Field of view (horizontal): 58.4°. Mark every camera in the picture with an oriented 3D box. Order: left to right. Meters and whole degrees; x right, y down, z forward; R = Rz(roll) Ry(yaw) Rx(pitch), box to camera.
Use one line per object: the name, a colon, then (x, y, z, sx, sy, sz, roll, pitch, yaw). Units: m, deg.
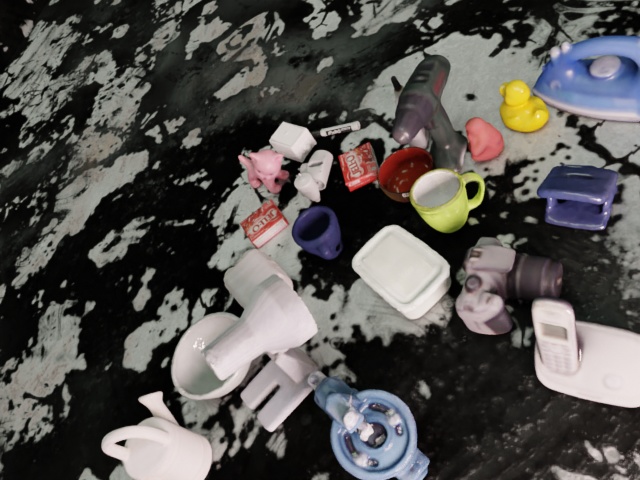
camera: (0.289, 0.065, 0.873, 0.136, 0.101, 0.143, 5, 61, 33)

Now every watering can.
watering can: (-0.276, 0.340, 0.946, 0.101, 0.195, 0.172, -39, 48, 1)

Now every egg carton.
egg carton: (-0.119, 0.086, 1.118, 0.107, 0.070, 0.149, -46, 48, -5)

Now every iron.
iron: (0.484, -0.297, 0.988, 0.257, 0.142, 0.119, 13, 66, 36)

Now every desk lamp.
desk lamp: (-0.082, 0.182, 0.930, 0.203, 0.214, 0.117, -47, 48, -7)

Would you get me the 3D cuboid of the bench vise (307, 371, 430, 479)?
bench vise: (0.037, 0.255, 0.805, 0.206, 0.220, 0.121, 12, 65, 36)

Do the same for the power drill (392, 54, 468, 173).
power drill: (0.203, -0.213, 1.046, 0.075, 0.209, 0.230, 1, 59, 31)

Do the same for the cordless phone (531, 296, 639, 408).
cordless phone: (0.345, 0.136, 0.734, 0.147, 0.186, 0.094, 5, 61, 33)

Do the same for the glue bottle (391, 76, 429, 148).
glue bottle: (0.172, -0.256, 1.119, 0.037, 0.174, 0.078, -6, 56, 27)

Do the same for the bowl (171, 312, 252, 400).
bowl: (-0.186, 0.222, 1.057, 0.167, 0.075, 0.167, -15, 52, 21)

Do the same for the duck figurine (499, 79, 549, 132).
duck figurine: (0.372, -0.256, 1.061, 0.077, 0.086, 0.104, -40, 48, 0)

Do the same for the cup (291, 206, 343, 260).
cup: (0.010, 0.004, 1.083, 0.091, 0.095, 0.117, -32, 48, 7)

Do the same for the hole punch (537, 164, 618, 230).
hole punch: (0.409, -0.082, 0.913, 0.108, 0.091, 0.101, 11, 65, 35)

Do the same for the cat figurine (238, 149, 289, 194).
cat figurine: (-0.127, -0.164, 1.266, 0.127, 0.118, 0.067, 16, 68, 37)

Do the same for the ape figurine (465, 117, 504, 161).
ape figurine: (0.295, -0.193, 1.058, 0.075, 0.092, 0.078, 11, 65, 35)
